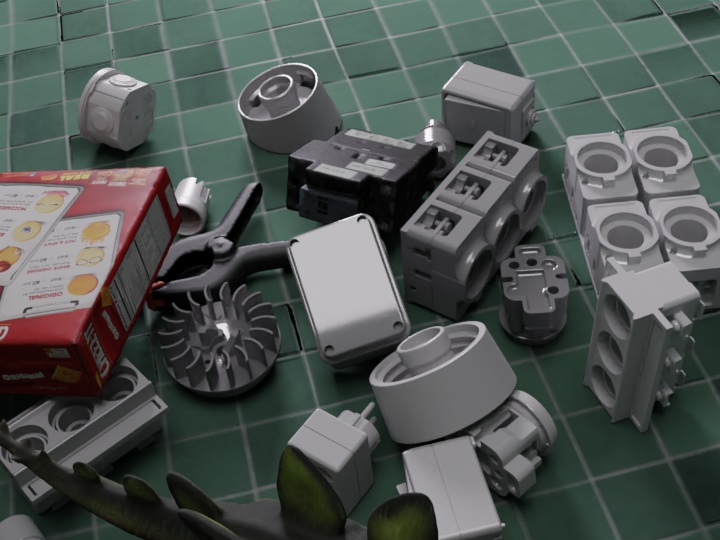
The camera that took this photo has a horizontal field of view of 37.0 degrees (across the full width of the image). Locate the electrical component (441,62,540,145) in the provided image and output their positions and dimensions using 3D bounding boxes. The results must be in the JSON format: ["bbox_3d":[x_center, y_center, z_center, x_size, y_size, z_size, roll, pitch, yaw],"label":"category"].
[{"bbox_3d":[0.133,-0.159,1.085,0.096,0.061,0.061,21,52,24],"label":"electrical component"}]

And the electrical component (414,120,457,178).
[{"bbox_3d":[0.074,-0.124,1.072,0.043,0.043,0.062,-2,45,5],"label":"electrical component"}]

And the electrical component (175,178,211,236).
[{"bbox_3d":[-0.165,-0.062,1.041,0.040,0.040,0.046,1,41,7],"label":"electrical component"}]

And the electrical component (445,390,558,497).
[{"bbox_3d":[0.111,0.128,0.813,0.057,0.058,0.078,-35,45,-24],"label":"electrical component"}]

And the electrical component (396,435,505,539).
[{"bbox_3d":[0.061,0.168,0.777,0.061,0.061,0.096,-12,46,-5],"label":"electrical component"}]

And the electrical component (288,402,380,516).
[{"bbox_3d":[-0.010,0.133,0.816,0.047,0.065,0.076,24,54,26],"label":"electrical component"}]

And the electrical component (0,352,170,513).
[{"bbox_3d":[-0.219,0.129,0.844,0.121,0.063,0.079,-35,52,-25],"label":"electrical component"}]

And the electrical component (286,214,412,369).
[{"bbox_3d":[-0.009,0.018,0.895,0.078,0.057,0.113,-19,75,2],"label":"electrical component"}]

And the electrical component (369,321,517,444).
[{"bbox_3d":[0.059,0.079,0.827,0.108,0.060,0.108,-25,11,5],"label":"electrical component"}]

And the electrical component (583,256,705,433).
[{"bbox_3d":[0.217,0.055,0.828,0.063,0.121,0.078,-18,47,-15],"label":"electrical component"}]

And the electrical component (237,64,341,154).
[{"bbox_3d":[-0.077,-0.169,1.133,0.099,0.064,0.099,-13,46,13],"label":"electrical component"}]

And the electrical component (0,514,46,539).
[{"bbox_3d":[-0.243,0.210,0.785,0.044,0.044,0.065,-32,46,-23],"label":"electrical component"}]

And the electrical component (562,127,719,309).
[{"bbox_3d":[0.253,-0.050,0.968,0.105,0.060,0.186,-6,46,1],"label":"electrical component"}]

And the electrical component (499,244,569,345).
[{"bbox_3d":[0.146,0.026,0.908,0.058,0.057,0.078,-4,46,3],"label":"electrical component"}]

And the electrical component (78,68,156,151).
[{"bbox_3d":[-0.254,-0.166,1.124,0.051,0.080,0.080,20,51,16],"label":"electrical component"}]

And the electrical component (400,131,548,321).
[{"bbox_3d":[0.104,-0.039,0.953,0.062,0.089,0.150,23,53,26],"label":"electrical component"}]

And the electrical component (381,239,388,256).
[{"bbox_3d":[0.000,0.000,0.959,0.066,0.048,0.055,0,54,7],"label":"electrical component"}]
